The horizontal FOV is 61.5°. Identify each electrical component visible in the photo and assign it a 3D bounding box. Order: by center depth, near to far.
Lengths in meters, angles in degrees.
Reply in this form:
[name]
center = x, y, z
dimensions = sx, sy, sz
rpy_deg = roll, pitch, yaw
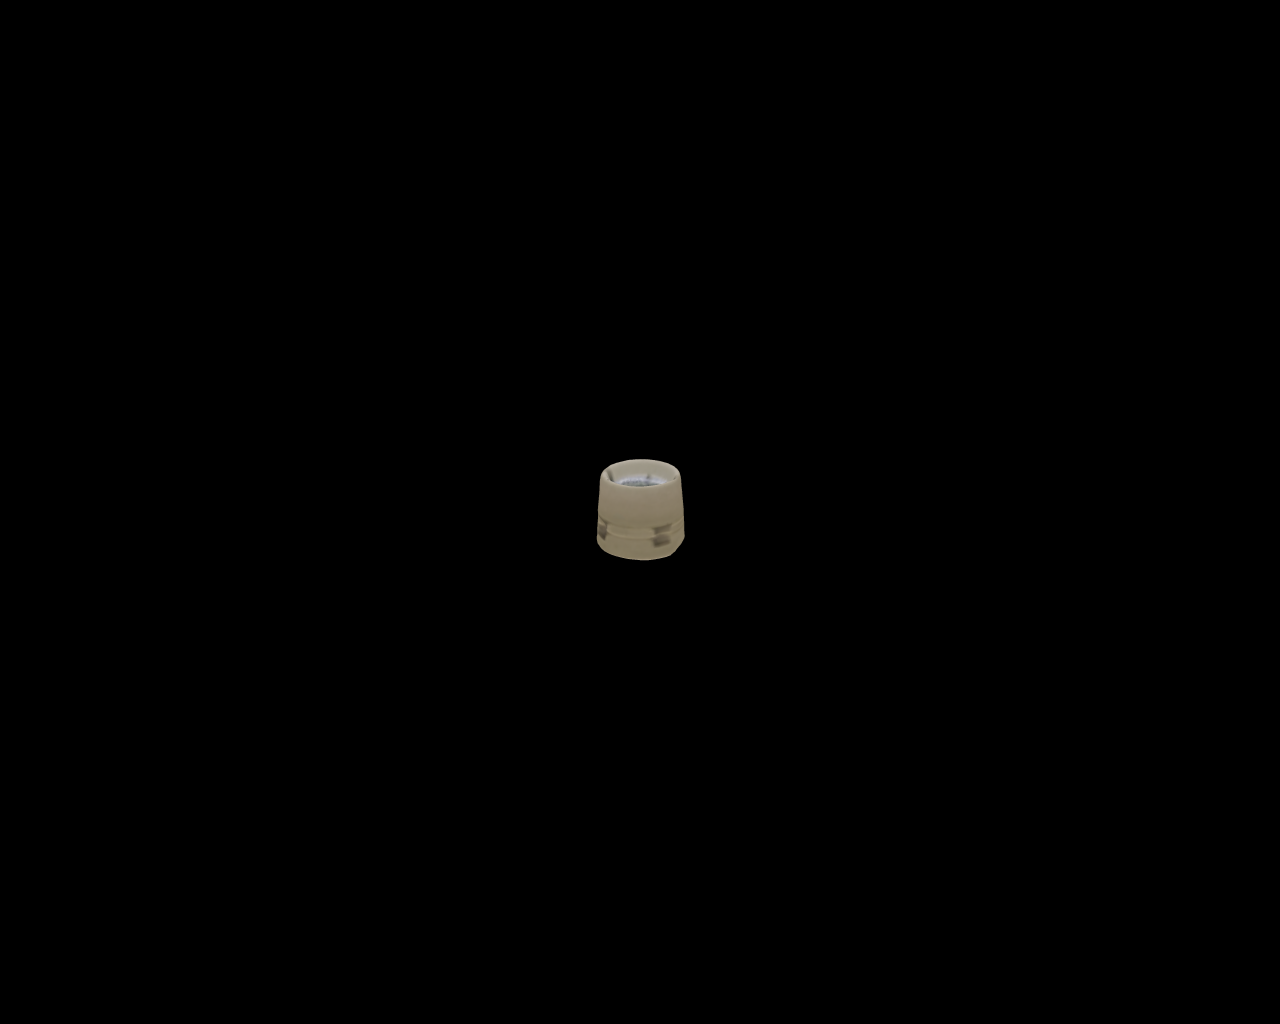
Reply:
[electrical component]
center = 0.001, -0.003, 0.650
dimensions = 0.055, 0.047, 0.055
rpy_deg = 0, 24, 0
